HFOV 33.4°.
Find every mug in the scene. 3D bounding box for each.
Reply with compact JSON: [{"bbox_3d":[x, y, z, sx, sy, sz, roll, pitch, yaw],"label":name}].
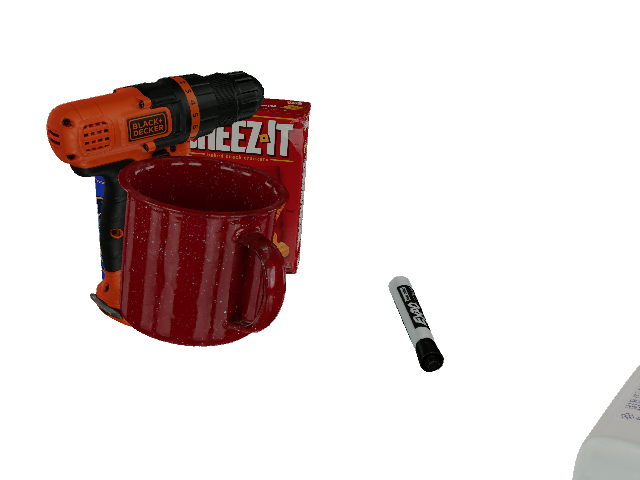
[{"bbox_3d":[-0.060,0.010,0.584,0.093,0.081,0.117,-13,30,-43],"label":"mug"}]

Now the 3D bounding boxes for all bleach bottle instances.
[{"bbox_3d":[0.243,0.098,0.648,0.103,0.068,0.250,18,29,29],"label":"bleach bottle"}]

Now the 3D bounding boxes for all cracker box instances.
[{"bbox_3d":[-0.102,-0.069,1.334,0.164,0.214,0.072,5,22,1],"label":"cracker box"}]

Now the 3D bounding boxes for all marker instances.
[{"bbox_3d":[0.076,0.066,0.855,0.020,0.020,0.121,0,28,-10],"label":"marker"}]

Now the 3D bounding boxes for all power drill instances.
[{"bbox_3d":[-0.121,-0.037,0.854,0.184,0.188,0.057,-17,26,-32],"label":"power drill"}]

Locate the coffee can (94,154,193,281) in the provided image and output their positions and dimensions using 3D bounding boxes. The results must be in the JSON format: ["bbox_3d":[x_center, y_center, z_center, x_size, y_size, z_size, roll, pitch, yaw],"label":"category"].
[{"bbox_3d":[-0.170,-0.010,1.063,0.103,0.140,0.103,-1,15,0],"label":"coffee can"}]
